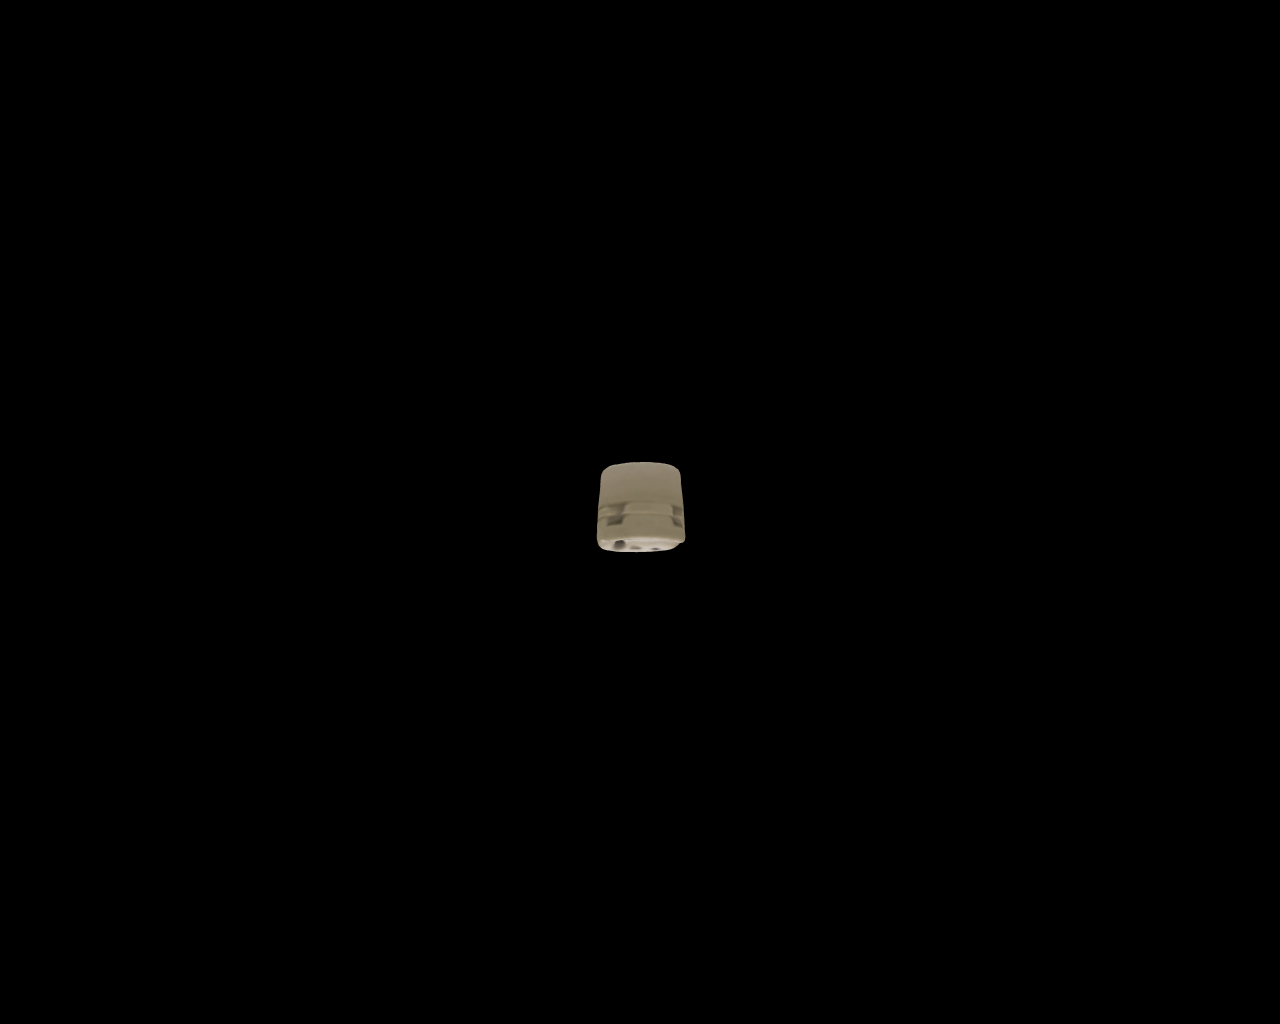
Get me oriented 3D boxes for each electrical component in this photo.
[{"bbox_3d":[0.001,-0.003,0.650,0.055,0.047,0.055,0,-11,0],"label":"electrical component"}]
